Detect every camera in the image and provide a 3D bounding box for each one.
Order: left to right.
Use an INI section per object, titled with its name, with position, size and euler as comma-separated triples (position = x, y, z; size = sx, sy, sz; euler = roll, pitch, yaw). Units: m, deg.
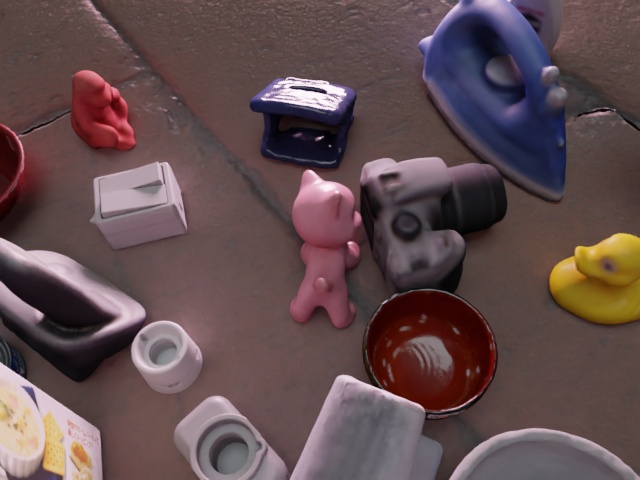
[camera]
position = 0.116, -0.025, 0.558
size = 0.137, 0.101, 0.143
euler = -13, 58, -5

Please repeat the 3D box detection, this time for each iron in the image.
[iron]
position = 0.209, -0.178, 0.625
size = 0.119, 0.141, 0.258
euler = -20, 59, -9

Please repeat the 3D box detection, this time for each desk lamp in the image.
[desk lamp]
position = 0.011, 0.185, 0.365
size = 0.117, 0.214, 0.203
euler = 19, 61, 14

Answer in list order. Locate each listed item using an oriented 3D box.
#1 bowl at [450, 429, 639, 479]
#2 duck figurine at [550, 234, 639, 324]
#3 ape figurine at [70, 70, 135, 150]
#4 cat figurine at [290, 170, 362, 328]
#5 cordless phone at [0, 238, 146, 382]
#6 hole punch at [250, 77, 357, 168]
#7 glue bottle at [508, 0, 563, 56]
[bowl]
position = 0.162, 0.229, 0.412
size = 0.167, 0.075, 0.167
euler = -1, 58, 2
[duck figurine]
position = 0.275, 0.028, 0.526
size = 0.104, 0.086, 0.077
euler = 5, 58, 6
[ape figurine]
position = -0.256, -0.154, 0.661
size = 0.076, 0.092, 0.078
euler = 13, 59, 11
[cat figurine]
position = 0.005, 0.002, 0.536
size = 0.067, 0.118, 0.128
euler = 2, 58, 5
[cordless phone]
position = -0.243, 0.032, 0.489
size = 0.147, 0.185, 0.094
euler = 26, 63, 18
[hole punch]
position = -0.018, -0.148, 0.647
size = 0.108, 0.091, 0.101
euler = 11, 59, 9
[glue bottle]
position = 0.255, -0.288, 0.674
size = 0.078, 0.173, 0.037
euler = 21, 61, 15
